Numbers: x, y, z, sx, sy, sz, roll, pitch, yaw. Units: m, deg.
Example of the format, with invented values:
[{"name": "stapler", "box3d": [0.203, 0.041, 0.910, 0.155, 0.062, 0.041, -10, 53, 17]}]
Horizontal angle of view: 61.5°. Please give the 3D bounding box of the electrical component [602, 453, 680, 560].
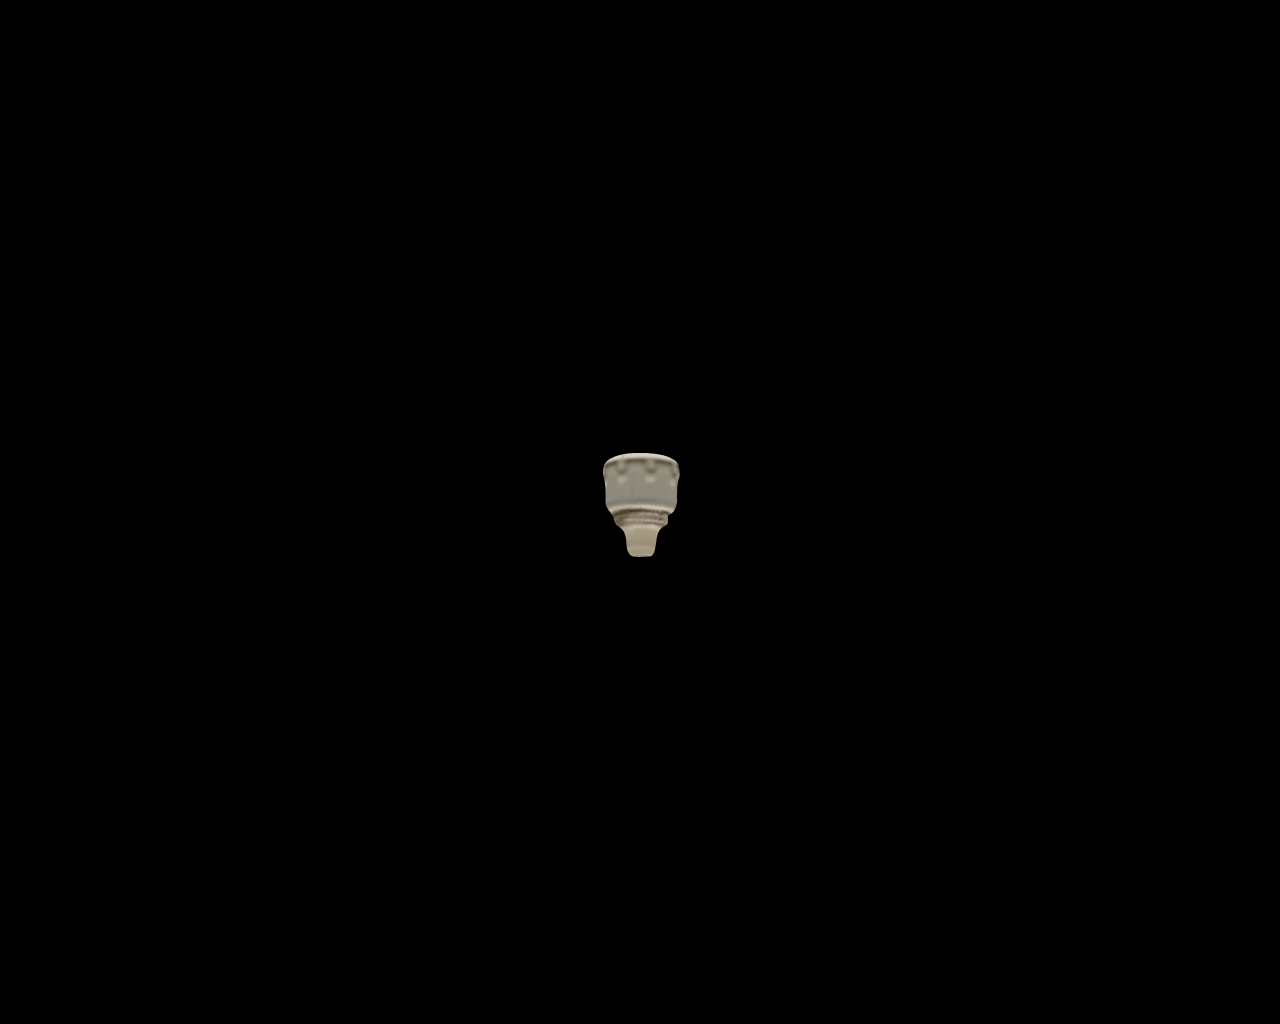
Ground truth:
[{"name": "electrical component", "box3d": [0.001, -0.003, 0.650, 0.048, 0.062, 0.048, 0, -11, 0]}]
